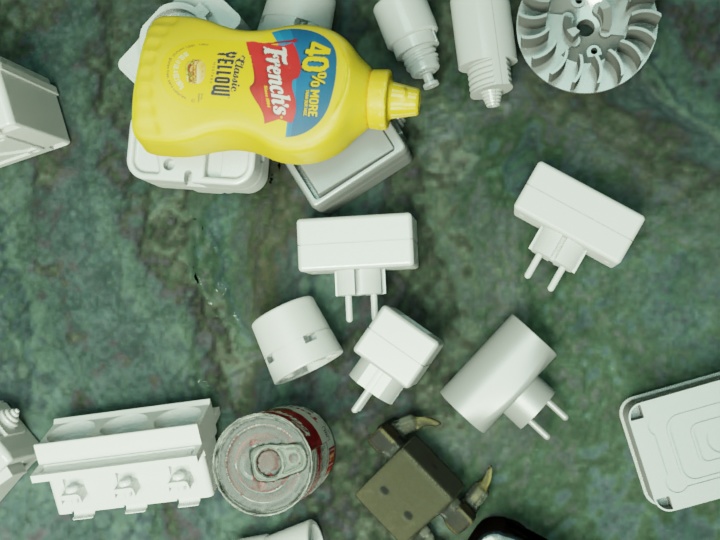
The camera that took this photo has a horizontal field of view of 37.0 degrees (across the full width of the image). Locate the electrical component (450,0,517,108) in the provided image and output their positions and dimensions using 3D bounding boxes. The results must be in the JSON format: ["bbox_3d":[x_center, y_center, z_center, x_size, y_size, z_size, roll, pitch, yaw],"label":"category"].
[{"bbox_3d":[0.092,-0.159,0.785,0.043,0.043,0.081,-7,85,7],"label":"electrical component"}]

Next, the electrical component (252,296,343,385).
[{"bbox_3d":[-0.047,0.051,0.786,0.055,0.055,0.047,-27,80,5],"label":"electrical component"}]

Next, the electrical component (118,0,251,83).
[{"bbox_3d":[-0.131,-0.166,0.810,0.050,0.056,0.089,44,93,8],"label":"electrical component"}]

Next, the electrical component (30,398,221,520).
[{"bbox_3d":[-0.167,0.139,0.790,0.121,0.078,0.063,-8,107,7],"label":"electrical component"}]

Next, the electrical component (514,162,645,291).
[{"bbox_3d":[0.146,-0.022,0.767,0.083,0.047,0.075,30,91,9],"label":"electrical component"}]

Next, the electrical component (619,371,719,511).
[{"bbox_3d":[0.244,0.113,0.740,0.113,0.057,0.078,-17,84,6],"label":"electrical component"}]

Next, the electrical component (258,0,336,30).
[{"bbox_3d":[-0.047,-0.184,0.801,0.055,0.055,0.047,13,85,8],"label":"electrical component"}]

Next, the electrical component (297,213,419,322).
[{"bbox_3d":[0.000,0.000,0.786,0.083,0.047,0.075,-3,87,7],"label":"electrical component"}]

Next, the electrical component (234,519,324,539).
[{"bbox_3d":[-0.062,0.209,0.785,0.065,0.044,0.044,-13,85,12],"label":"electrical component"}]

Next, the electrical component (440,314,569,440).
[{"bbox_3d":[0.112,0.086,0.767,0.079,0.043,0.077,43,93,8],"label":"electrical component"}]

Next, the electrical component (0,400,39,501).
[{"bbox_3d":[-0.286,0.144,0.808,0.096,0.062,0.061,-42,82,3],"label":"electrical component"}]

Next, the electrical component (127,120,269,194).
[{"bbox_3d":[-0.117,-0.088,0.801,0.095,0.059,0.053,4,87,8],"label":"electrical component"}]

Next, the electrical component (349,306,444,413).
[{"bbox_3d":[0.018,0.070,0.769,0.047,0.066,0.076,35,92,8],"label":"electrical component"}]

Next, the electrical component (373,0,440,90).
[{"bbox_3d":[0.039,-0.171,0.794,0.040,0.040,0.078,-21,84,6],"label":"electrical component"}]

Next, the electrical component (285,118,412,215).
[{"bbox_3d":[-0.007,-0.092,0.785,0.096,0.061,0.061,-33,83,5],"label":"electrical component"}]

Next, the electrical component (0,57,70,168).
[{"bbox_3d":[-0.290,-0.109,0.802,0.109,0.109,0.056,-18,87,6],"label":"electrical component"}]
